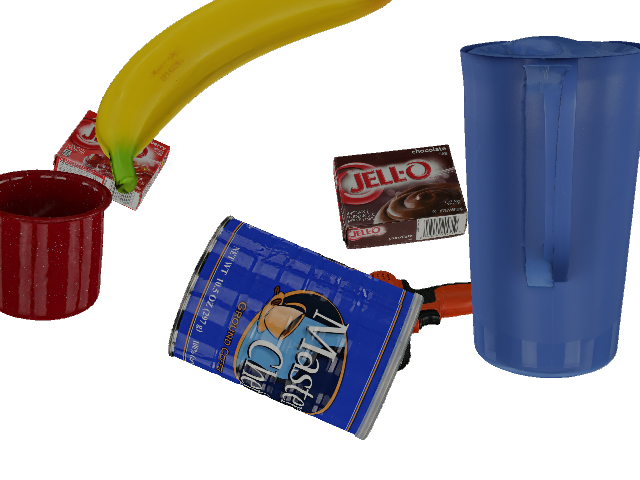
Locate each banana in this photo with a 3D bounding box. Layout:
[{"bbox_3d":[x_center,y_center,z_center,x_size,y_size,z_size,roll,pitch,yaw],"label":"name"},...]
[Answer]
[{"bbox_3d":[-0.048,-0.095,0.554,0.070,0.197,0.037,40,-24,21],"label":"banana"}]

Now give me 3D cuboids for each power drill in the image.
[{"bbox_3d":[0.141,0.086,1.211,0.187,0.057,0.184,-2,27,-1],"label":"power drill"}]

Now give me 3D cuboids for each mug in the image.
[{"bbox_3d":[-0.207,0.005,0.750,0.117,0.081,0.093,-6,27,-29],"label":"mug"}]

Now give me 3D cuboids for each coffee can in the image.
[{"bbox_3d":[-0.016,0.057,0.706,0.140,0.103,0.103,23,2,4],"label":"coffee can"}]

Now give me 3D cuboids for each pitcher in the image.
[{"bbox_3d":[0.166,-0.025,0.779,0.149,0.243,0.145,-10,17,-29],"label":"pitcher"}]

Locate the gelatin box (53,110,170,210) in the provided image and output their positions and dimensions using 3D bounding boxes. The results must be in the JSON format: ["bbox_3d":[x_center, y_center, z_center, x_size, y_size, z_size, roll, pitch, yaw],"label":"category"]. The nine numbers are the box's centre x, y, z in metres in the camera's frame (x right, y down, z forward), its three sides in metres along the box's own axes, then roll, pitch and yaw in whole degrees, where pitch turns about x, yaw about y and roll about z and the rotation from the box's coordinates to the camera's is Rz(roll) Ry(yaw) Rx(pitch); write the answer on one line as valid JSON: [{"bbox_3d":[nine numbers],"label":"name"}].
[{"bbox_3d":[-0.199,-0.078,1.019,0.089,0.073,0.030,25,-44,-2],"label":"gelatin box"}]

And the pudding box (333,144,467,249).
[{"bbox_3d":[0.072,-0.041,0.986,0.113,0.090,0.039,-5,-40,-4],"label":"pudding box"}]
